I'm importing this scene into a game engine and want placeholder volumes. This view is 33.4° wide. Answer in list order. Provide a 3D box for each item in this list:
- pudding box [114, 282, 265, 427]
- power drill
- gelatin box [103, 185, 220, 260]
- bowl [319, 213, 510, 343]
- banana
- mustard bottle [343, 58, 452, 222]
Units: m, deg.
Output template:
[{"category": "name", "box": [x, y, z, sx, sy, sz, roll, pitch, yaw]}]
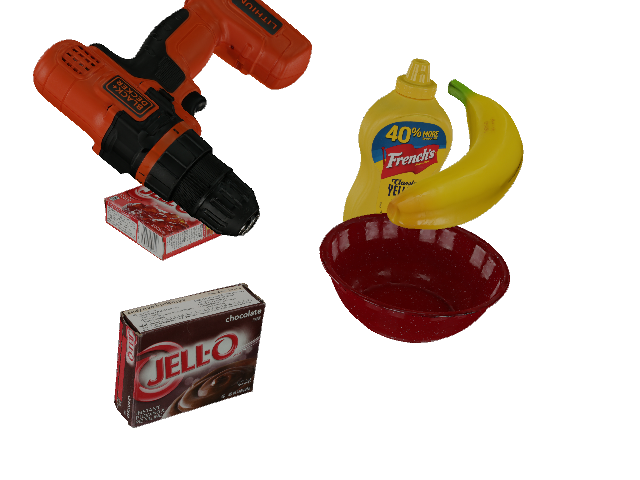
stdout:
[{"category": "pudding box", "box": [-0.102, 0.088, 0.834, 0.113, 0.090, 0.039, -14, 39, -35]}, {"category": "power drill", "box": [-0.084, -0.106, 0.772, 0.187, 0.184, 0.057, -49, -1, -43]}, {"category": "gelatin box", "box": [-0.147, -0.023, 0.998, 0.089, 0.030, 0.073, 31, 39, 34]}, {"category": "bowl", "box": [0.077, 0.039, 0.909, 0.162, 0.055, 0.162, 5, 30, -3]}, {"category": "banana", "box": [0.099, -0.051, 0.722, 0.070, 0.037, 0.197, 14, 33, 11]}, {"category": "mustard bottle", "box": [0.085, -0.092, 1.097, 0.096, 0.192, 0.058, 3, 26, -14]}]
